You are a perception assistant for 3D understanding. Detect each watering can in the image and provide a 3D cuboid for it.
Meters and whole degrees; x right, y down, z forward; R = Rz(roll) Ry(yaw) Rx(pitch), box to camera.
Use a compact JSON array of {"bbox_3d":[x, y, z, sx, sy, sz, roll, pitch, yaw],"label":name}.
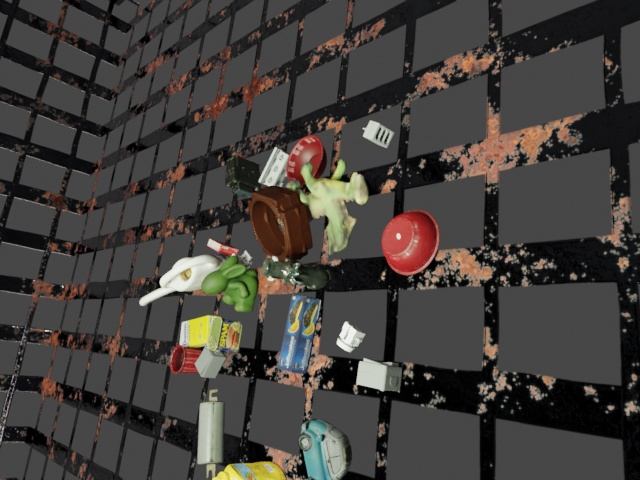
[{"bbox_3d":[-0.443,0.130,1.728,0.343,0.225,0.105,-34,71,35],"label":"watering can"}]

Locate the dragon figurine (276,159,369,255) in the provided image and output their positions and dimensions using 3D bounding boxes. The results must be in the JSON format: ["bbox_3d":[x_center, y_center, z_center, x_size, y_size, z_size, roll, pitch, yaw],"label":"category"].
[{"bbox_3d":[0.004,-0.072,1.425,0.402,0.122,0.247,-48,51,42],"label":"dragon figurine"}]
